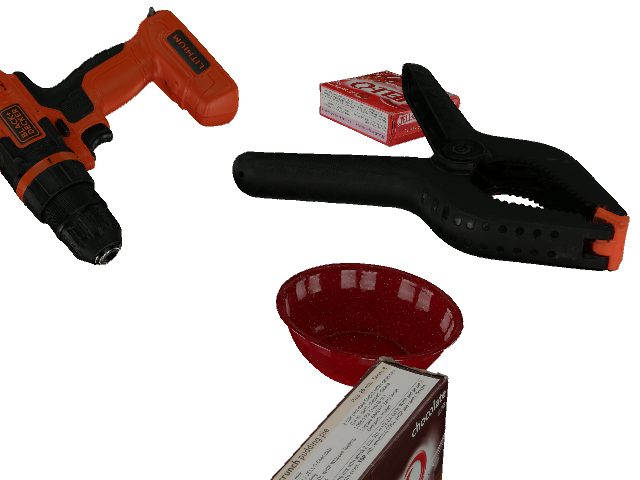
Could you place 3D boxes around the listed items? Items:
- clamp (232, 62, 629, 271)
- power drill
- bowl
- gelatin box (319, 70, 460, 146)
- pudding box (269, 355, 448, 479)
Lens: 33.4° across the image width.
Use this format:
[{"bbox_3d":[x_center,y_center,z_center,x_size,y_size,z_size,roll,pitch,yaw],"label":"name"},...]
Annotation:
[{"bbox_3d":[0.066,-0.033,0.586,0.164,0.036,0.210,-29,44,-31],"label":"clamp"},{"bbox_3d":[-0.157,-0.088,0.818,0.187,0.184,0.057,-32,-16,-28],"label":"power drill"},{"bbox_3d":[0.040,0.080,0.925,0.162,0.055,0.162,5,27,-3],"label":"bowl"},{"bbox_3d":[0.054,-0.107,0.848,0.073,0.030,0.089,-17,31,-35],"label":"gelatin box"},{"bbox_3d":[0.015,0.117,0.457,0.039,0.090,0.113,16,36,25],"label":"pudding box"}]
